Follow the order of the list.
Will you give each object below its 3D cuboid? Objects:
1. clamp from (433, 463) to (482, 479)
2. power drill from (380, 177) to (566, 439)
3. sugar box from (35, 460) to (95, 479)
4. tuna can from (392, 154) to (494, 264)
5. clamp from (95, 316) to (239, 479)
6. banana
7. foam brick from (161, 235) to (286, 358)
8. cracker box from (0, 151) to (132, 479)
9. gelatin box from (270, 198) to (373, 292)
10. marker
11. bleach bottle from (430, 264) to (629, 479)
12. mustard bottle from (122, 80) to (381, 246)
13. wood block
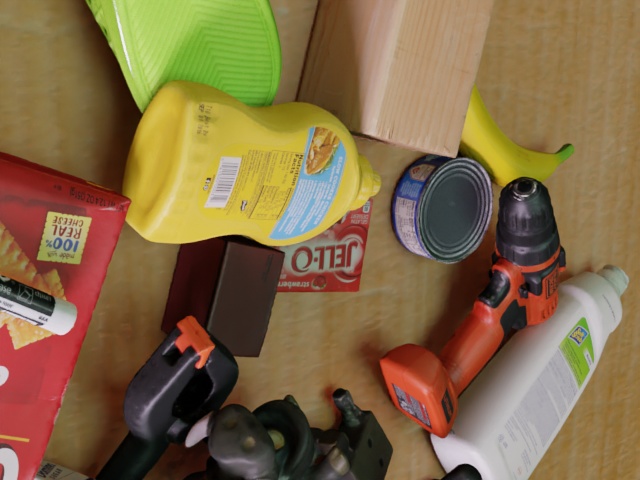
[{"bbox_3d":[0.041,0.254,0.855,0.210,0.036,0.164,-40,167,-6],"label":"clamp"},{"bbox_3d":[0.129,0.057,0.862,0.187,0.057,0.184,-45,146,-17],"label":"power drill"},{"bbox_3d":[-0.119,0.207,0.654,0.048,0.176,0.093,11,96,-81],"label":"sugar box"},{"bbox_3d":[0.099,-0.026,0.859,0.085,0.034,0.086,-12,109,-37],"label":"tuna can"},{"bbox_3d":[-0.102,0.119,0.692,0.120,0.039,0.171,-32,148,-30],"label":"clamp"},{"bbox_3d":[0.138,-0.092,0.874,0.197,0.037,0.069,32,74,-40],"label":"banana"},{"bbox_3d":[-0.066,0.036,0.727,0.052,0.051,0.078,12,94,-42],"label":"foam brick"},{"bbox_3d":[-0.218,0.050,0.591,0.163,0.072,0.214,19,89,-40],"label":"cracker box"},{"bbox_3d":[-0.005,0.001,0.782,0.089,0.030,0.073,3,99,-40],"label":"gelatin box"},{"bbox_3d":[-0.180,0.021,0.553,0.121,0.020,0.020,30,82,-41],"label":"marker"},{"bbox_3d":[0.206,0.121,0.969,0.250,0.068,0.102,-45,127,-25],"label":"bleach bottle"},{"bbox_3d":[-0.030,-0.043,0.687,0.191,0.058,0.096,3,114,-44],"label":"mustard bottle"},{"bbox_3d":[0.062,-0.171,0.754,0.090,0.090,0.206,11,95,-40],"label":"wood block"}]
